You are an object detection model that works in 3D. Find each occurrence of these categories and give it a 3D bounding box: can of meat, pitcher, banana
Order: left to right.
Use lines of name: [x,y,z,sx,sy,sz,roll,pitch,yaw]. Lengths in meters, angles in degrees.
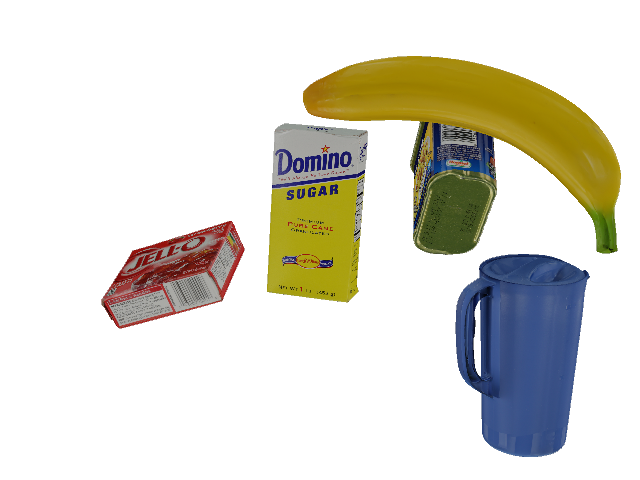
can of meat: [0.103,-0.050,0.832,0.057,0.084,0.102,6,-38,-2]
banana: [0.088,-0.066,0.598,0.198,0.069,0.037,27,-12,13]
pitcher: [0.254,0.146,1.350,0.149,0.243,0.144,5,16,18]

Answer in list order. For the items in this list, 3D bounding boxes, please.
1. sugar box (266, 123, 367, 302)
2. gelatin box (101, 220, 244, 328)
sugar box: [-0.004,-0.029,1.110,0.093,0.176,0.048,6,16,14]
gelatin box: [-0.106,0.024,0.777,0.089,0.030,0.073,-16,25,19]
